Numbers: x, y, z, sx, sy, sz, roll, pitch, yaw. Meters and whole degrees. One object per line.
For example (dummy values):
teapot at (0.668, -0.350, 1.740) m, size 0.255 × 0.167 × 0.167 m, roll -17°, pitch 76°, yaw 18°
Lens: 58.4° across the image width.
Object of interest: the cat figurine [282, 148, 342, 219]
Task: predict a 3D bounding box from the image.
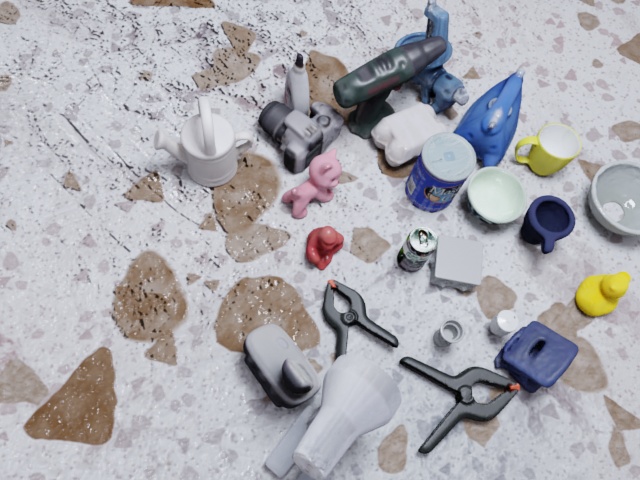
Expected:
cat figurine at (-0.009, -0.114, 1.093) m, size 0.128 × 0.118 × 0.067 m, roll -36°, pitch 75°, yaw -18°

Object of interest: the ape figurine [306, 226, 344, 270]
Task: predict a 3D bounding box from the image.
ape figurine at (0.010, 0.004, 1.061) m, size 0.078 × 0.092 × 0.076 m, roll -16°, pitch 70°, yaw -12°

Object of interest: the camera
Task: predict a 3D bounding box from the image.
camera at (-0.044, -0.232, 1.147) m, size 0.136 × 0.101 × 0.143 m, roll 41°, pitch 69°, yaw 11°

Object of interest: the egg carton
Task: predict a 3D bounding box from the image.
egg carton at (0.186, -0.219, 1.184) m, size 0.150 × 0.069 × 0.107 m, roll -27°, pitch 73°, yaw -16°

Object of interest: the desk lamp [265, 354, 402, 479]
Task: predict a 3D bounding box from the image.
desk lamp at (0.019, 0.292, 0.878) m, size 0.118 × 0.213 × 0.203 m, roll 36°, pitch 69°, yaw 9°

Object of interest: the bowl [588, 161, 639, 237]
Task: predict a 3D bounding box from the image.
bowl at (0.617, -0.074, 1.169) m, size 0.167 × 0.075 × 0.167 m, roll 2°, pitch 68°, yaw -5°

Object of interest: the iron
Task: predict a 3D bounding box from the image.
iron at (0.375, -0.279, 1.190) m, size 0.118 × 0.141 × 0.258 m, roll 29°, pitch 68°, yaw 6°

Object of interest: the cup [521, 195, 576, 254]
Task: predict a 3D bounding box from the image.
cup at (0.432, -0.016, 1.114) m, size 0.091 × 0.095 × 0.118 m, roll 13°, pitch 67°, yaw -1°

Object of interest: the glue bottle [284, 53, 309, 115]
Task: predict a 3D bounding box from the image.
glue bottle at (-0.045, -0.312, 1.140) m, size 0.037 × 0.173 × 0.078 m, roll -18°, pitch 71°, yaw -12°

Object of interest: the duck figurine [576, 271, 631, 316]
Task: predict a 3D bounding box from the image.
duck figurine at (0.544, 0.096, 1.086) m, size 0.105 × 0.086 × 0.077 m, roll -32°, pitch 74°, yaw -17°

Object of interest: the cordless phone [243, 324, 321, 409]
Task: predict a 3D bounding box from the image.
cordless phone at (-0.061, 0.194, 0.925) m, size 0.094 × 0.185 × 0.147 m, roll -38°, pitch 76°, yaw -18°

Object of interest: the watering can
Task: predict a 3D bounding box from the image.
watering can at (-0.213, -0.183, 1.057) m, size 0.173 × 0.194 × 0.101 m, roll -28°, pitch 73°, yaw -16°

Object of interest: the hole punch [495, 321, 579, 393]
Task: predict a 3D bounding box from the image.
hole punch at (0.384, 0.205, 1.020) m, size 0.101 × 0.091 × 0.109 m, roll 43°, pitch 70°, yaw 12°

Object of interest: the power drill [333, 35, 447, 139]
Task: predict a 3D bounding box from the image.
power drill at (0.128, -0.298, 1.134) m, size 0.230 × 0.208 × 0.075 m, roll -25°, pitch 72°, yaw -15°

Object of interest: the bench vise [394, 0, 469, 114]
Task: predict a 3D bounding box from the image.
bench vise at (0.246, -0.382, 1.176) m, size 0.207 × 0.220 × 0.122 m, roll 37°, pitch 69°, yaw 9°
